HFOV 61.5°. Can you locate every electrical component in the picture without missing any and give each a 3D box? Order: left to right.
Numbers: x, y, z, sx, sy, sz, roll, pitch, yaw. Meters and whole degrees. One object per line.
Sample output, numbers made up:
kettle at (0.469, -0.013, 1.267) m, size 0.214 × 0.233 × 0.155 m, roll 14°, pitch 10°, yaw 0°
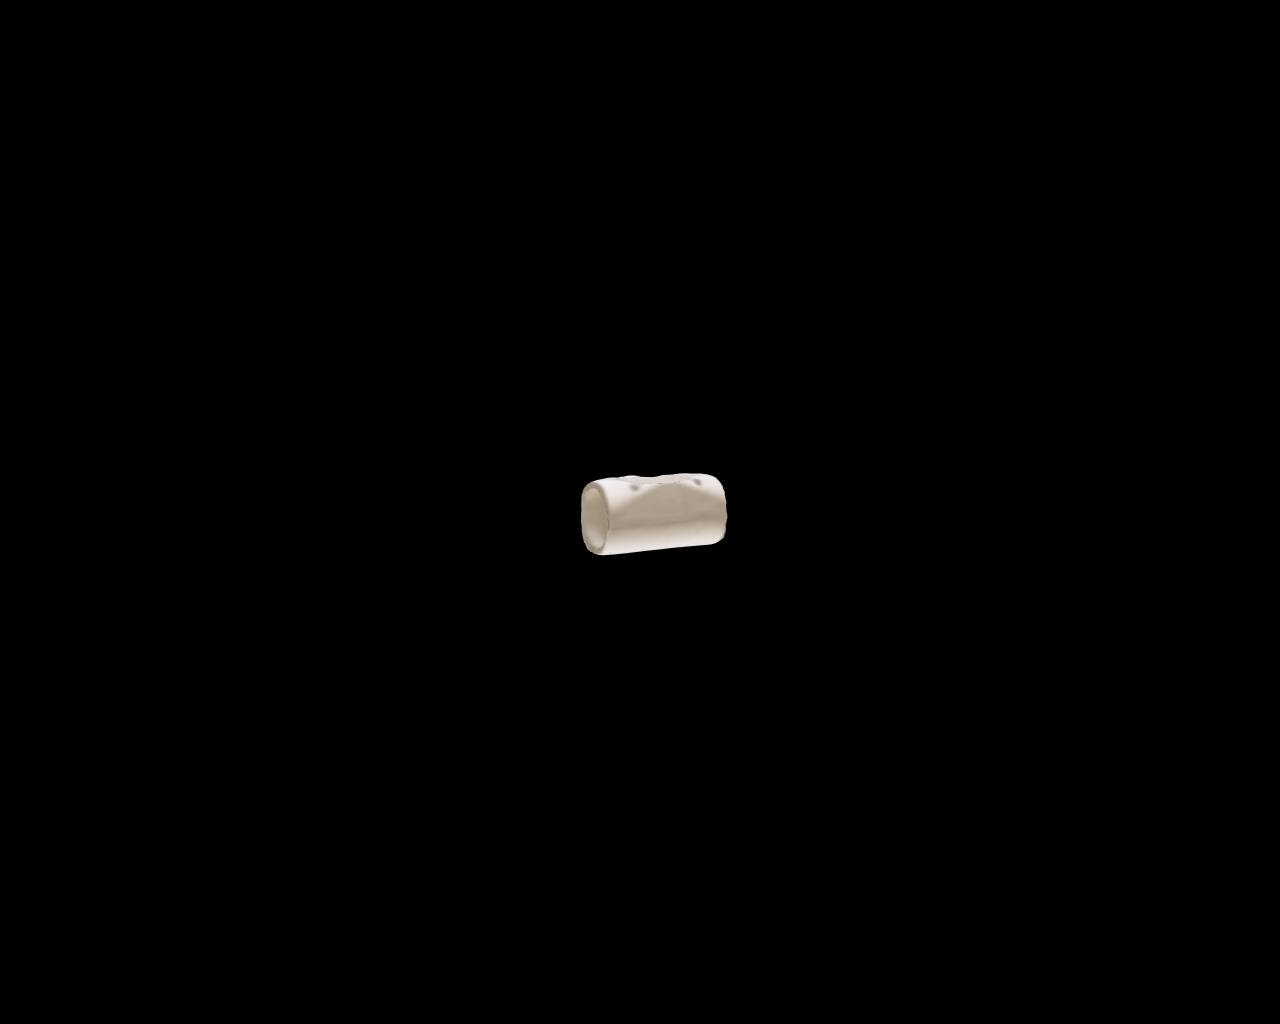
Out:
electrical component at (0.001, -0.003, 0.650) m, size 0.077 × 0.044 × 0.079 m, roll -5°, pitch 12°, yaw -24°
